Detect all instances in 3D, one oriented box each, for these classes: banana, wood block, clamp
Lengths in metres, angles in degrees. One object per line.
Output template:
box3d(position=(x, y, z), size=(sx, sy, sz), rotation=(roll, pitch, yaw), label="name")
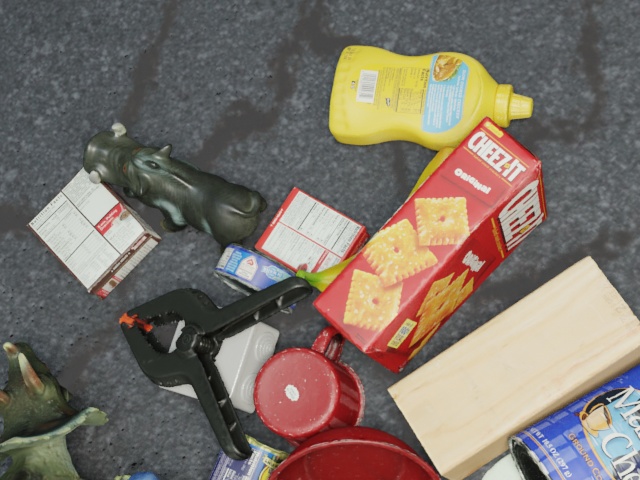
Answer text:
box3d(position=(0.068, -0.004, 1.006), size=(0.197, 0.069, 0.037), rotation=(-42, 50, -11), label="banana")
box3d(position=(0.174, 0.115, 0.930), size=(0.206, 0.090, 0.090), rotation=(-34, 68, 4), label="wood block")
box3d(position=(-0.102, 0.087, 0.969), size=(0.210, 0.036, 0.164), rotation=(21, 82, 42), label="clamp")

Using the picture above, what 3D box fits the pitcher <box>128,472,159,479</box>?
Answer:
box3d(position=(-0.126, 0.324, 0.881), size=(0.149, 0.145, 0.243), rotation=(-34, 88, -28), label="pitcher")

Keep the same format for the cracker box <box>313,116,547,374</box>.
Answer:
box3d(position=(0.105, 0.015, 0.938), size=(0.213, 0.164, 0.072), rotation=(-46, 71, -1), label="cracker box")

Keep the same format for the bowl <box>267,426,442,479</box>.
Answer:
box3d(position=(0.030, 0.215, 0.930), size=(0.162, 0.162, 0.055), rotation=(-13, 33, 11), label="bowl")

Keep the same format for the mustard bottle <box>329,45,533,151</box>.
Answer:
box3d(position=(0.109, -0.135, 1.037), size=(0.192, 0.058, 0.096), rotation=(6, 75, 17), label="mustard bottle")

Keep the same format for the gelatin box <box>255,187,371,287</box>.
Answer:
box3d(position=(-0.007, 0.001, 1.044), size=(0.089, 0.030, 0.073), rotation=(30, 82, 20), label="gelatin box")

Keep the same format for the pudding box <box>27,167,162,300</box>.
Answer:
box3d(position=(-0.234, -0.008, 1.104), size=(0.090, 0.039, 0.114), rotation=(-46, 67, 0), label="pudding box")

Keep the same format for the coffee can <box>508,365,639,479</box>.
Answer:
box3d(position=(0.241, 0.173, 0.875), size=(0.140, 0.103, 0.103), rotation=(-28, 69, -6), label="coffee can")

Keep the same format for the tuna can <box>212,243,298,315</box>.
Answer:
box3d(position=(-0.057, 0.037, 1.017), size=(0.086, 0.086, 0.033), rotation=(24, 79, 20), label="tuna can")

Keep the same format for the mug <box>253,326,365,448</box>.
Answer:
box3d(position=(-0.007, 0.133, 0.977), size=(0.093, 0.081, 0.117), rotation=(23, 81, 20), label="mug")

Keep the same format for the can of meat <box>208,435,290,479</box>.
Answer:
box3d(position=(-0.065, 0.222, 0.958), size=(0.057, 0.102, 0.084), rotation=(19, 78, 20), label="can of meat")
